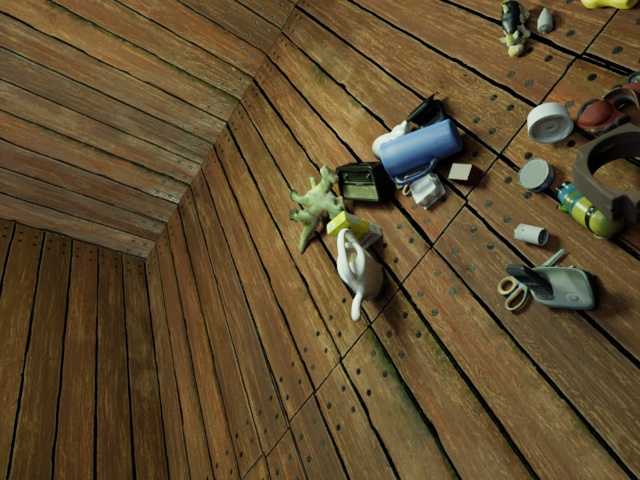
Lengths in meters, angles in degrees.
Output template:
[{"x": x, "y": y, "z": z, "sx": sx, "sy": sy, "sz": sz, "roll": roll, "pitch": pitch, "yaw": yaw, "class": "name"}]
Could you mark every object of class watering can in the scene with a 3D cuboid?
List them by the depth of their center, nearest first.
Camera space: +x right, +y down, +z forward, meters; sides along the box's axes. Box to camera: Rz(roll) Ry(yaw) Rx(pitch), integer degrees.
[{"x": 0.127, "y": 0.126, "z": 1.619, "sx": 0.103, "sy": 0.221, "sz": 0.356, "roll": -25, "pitch": 50, "yaw": 23, "class": "watering can"}]

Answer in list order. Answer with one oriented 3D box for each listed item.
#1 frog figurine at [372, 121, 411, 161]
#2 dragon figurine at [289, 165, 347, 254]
[{"x": 0.258, "y": -0.346, "z": 1.803, "sx": 0.140, "sy": 0.122, "sz": 0.157, "roll": -98, "pitch": 29, "yaw": -65, "class": "frog figurine"}, {"x": 0.006, "y": -0.100, "z": 1.983, "sx": 0.245, "sy": 0.123, "sz": 0.403, "roll": 24, "pitch": 122, "yaw": 41, "class": "dragon figurine"}]
